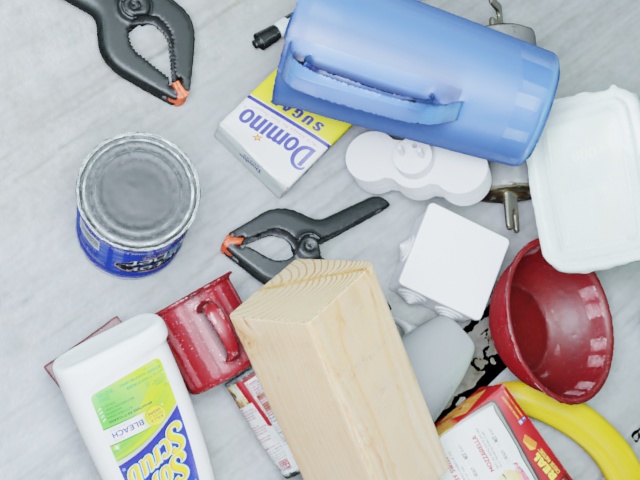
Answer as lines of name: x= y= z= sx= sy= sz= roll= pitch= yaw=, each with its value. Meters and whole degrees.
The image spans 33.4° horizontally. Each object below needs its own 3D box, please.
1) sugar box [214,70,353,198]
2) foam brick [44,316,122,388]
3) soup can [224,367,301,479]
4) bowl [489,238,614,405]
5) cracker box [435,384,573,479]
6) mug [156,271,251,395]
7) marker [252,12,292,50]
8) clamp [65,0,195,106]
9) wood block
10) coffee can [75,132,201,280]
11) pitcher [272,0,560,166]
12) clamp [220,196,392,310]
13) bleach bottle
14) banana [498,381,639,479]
sugar box: x=-0.010 y=-0.135 z=1.048 sx=0.093 sy=0.048 sz=0.176 roll=43 pitch=72 yaw=-1
foam brick: x=-0.198 y=0.112 z=0.951 sx=0.078 sy=0.051 sz=0.053 roll=-35 pitch=89 yaw=-17
soup can: x=-0.031 y=0.156 z=0.970 sx=0.068 sy=0.069 sz=0.102 roll=-32 pitch=87 yaw=-17
bowl: x=0.214 y=0.081 z=1.030 sx=0.161 sy=0.055 sz=0.162 roll=14 pitch=68 yaw=-38
cracker box: x=0.128 y=0.261 z=0.984 sx=0.213 sy=0.072 sz=0.164 roll=-36 pitch=88 yaw=-16
mug: x=-0.096 y=0.083 z=0.949 sx=0.093 sy=0.117 sz=0.081 roll=-30 pitch=91 yaw=-22
marker: x=-0.018 y=-0.227 z=1.079 sx=0.121 sy=0.020 sz=0.020 roll=-35 pitch=88 yaw=-17
clamp: x=-0.176 y=-0.231 z=1.035 sx=0.164 sy=0.036 sz=0.210 roll=-36 pitch=90 yaw=-17
wood block: x=0.020 y=0.126 z=0.882 sx=0.090 sy=0.091 sz=0.206 roll=-40 pitch=118 yaw=-38
coffee can: x=-0.163 y=-0.026 z=0.941 sx=0.102 sy=0.140 sz=0.103 roll=3 pitch=78 yaw=-12
pitcher: x=0.083 y=-0.146 z=0.953 sx=0.243 sy=0.145 sz=0.149 roll=18 pitch=73 yaw=2
clamp: x=-0.007 y=0.001 z=1.025 sx=0.171 sy=0.039 sz=0.120 roll=14 pitch=64 yaw=-11
bleach bottle: x=-0.133 y=0.196 z=0.916 sx=0.102 sy=0.068 sz=0.251 roll=-27 pitch=106 yaw=-17
banana: x=0.256 y=0.198 z=1.043 sx=0.069 sy=0.037 sz=0.198 roll=-42 pitch=90 yaw=-17
